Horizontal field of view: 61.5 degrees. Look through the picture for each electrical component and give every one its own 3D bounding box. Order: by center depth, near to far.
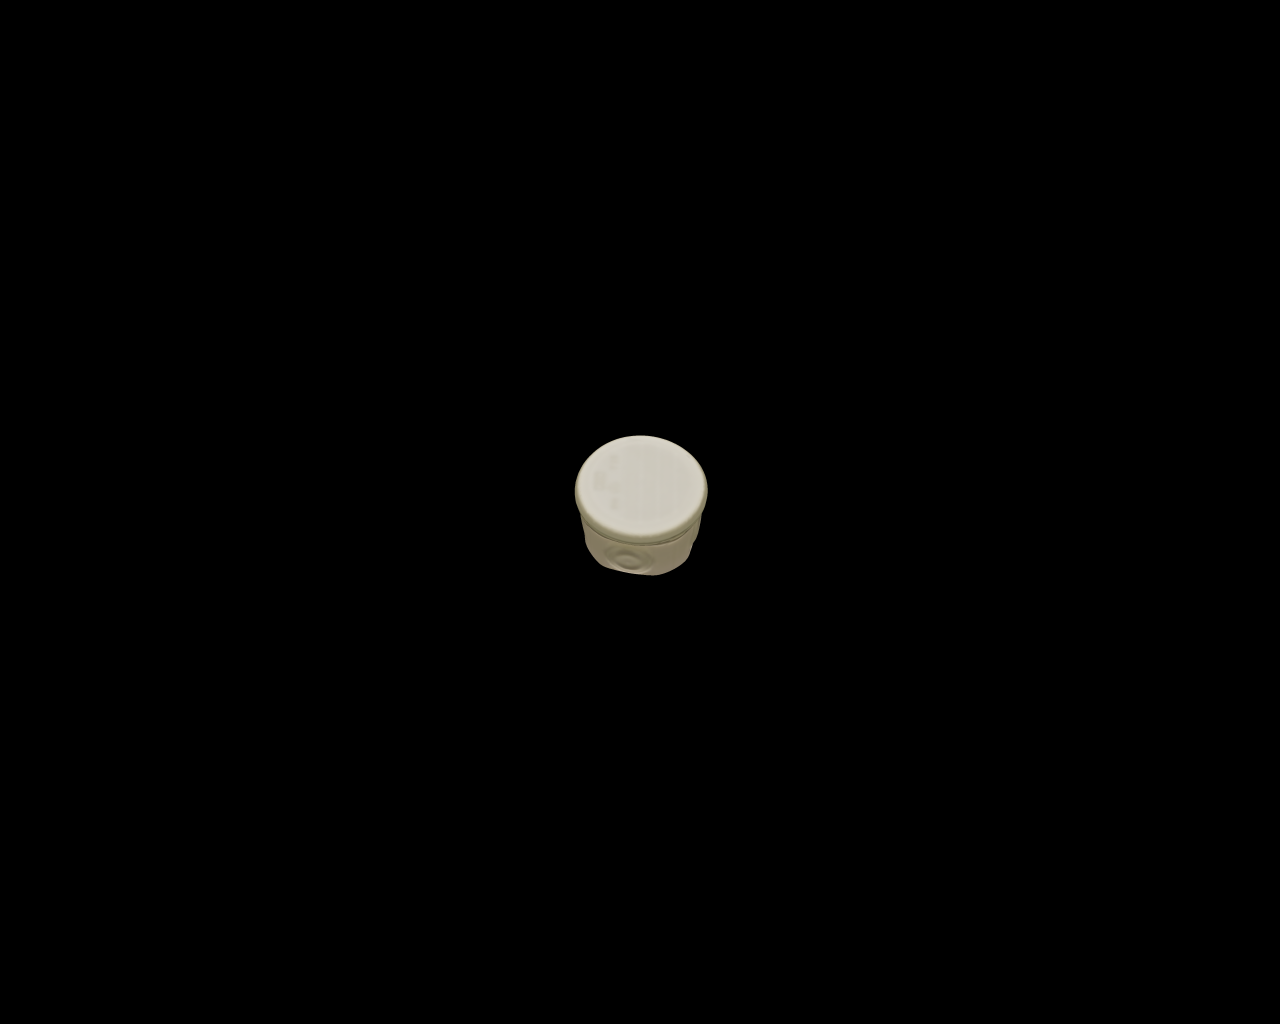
[{"bbox_3d":[0.001,-0.003,0.650,0.080,0.080,0.050,0,-37,0],"label":"electrical component"}]
